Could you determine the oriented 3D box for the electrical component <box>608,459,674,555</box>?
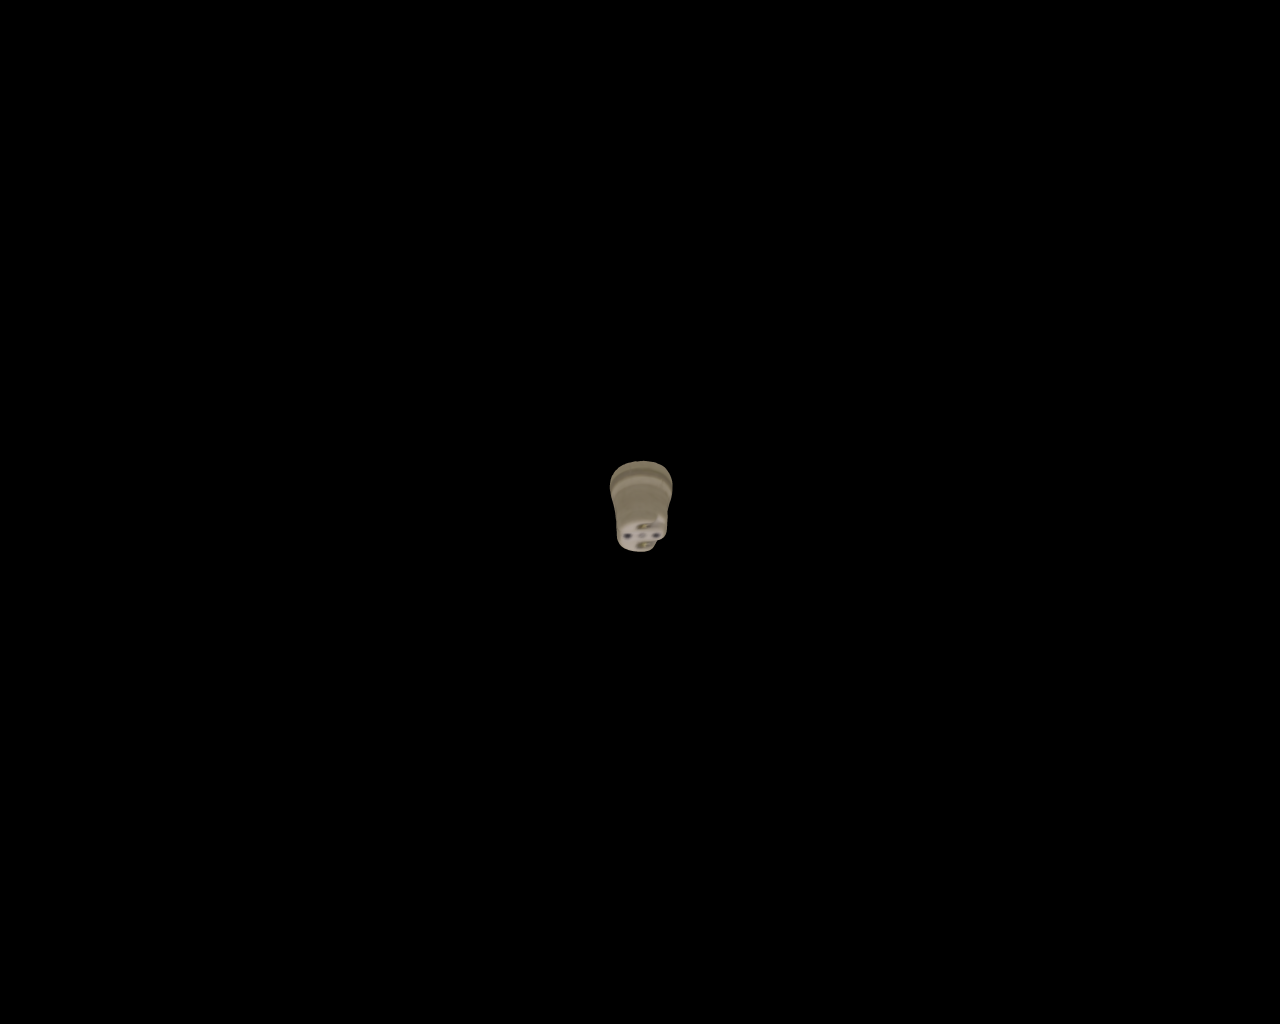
[{"bbox_3d":[0.001,-0.003,0.650,0.040,0.046,0.040,0,-40,0],"label":"electrical component"}]
